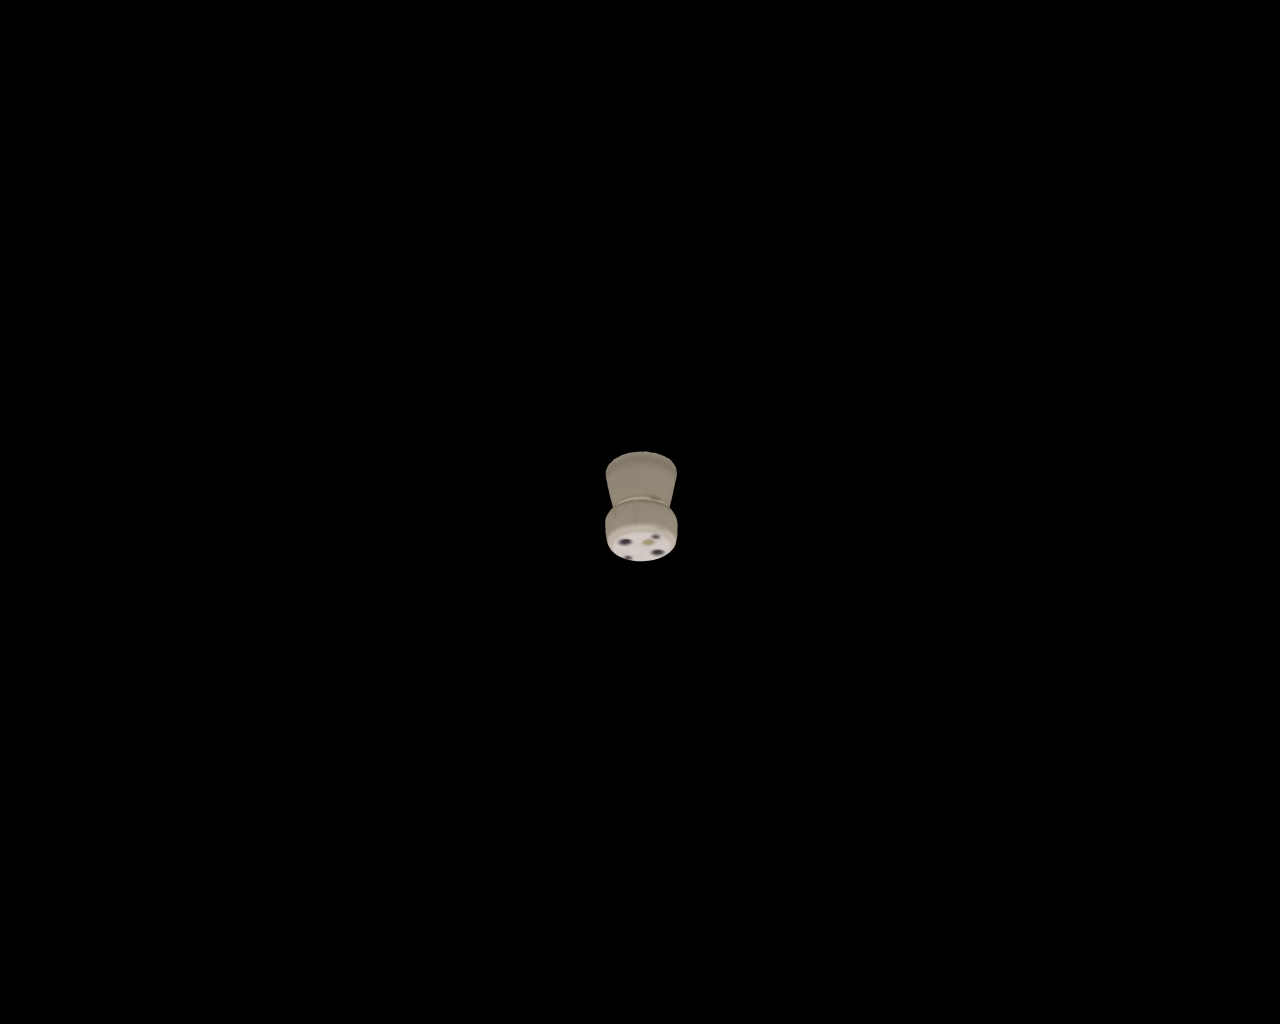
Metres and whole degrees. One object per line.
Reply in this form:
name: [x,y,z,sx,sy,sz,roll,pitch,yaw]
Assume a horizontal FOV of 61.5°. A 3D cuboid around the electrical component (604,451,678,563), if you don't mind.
electrical component: [0.001,-0.003,0.650,0.045,0.055,0.044,0,-31,0]
